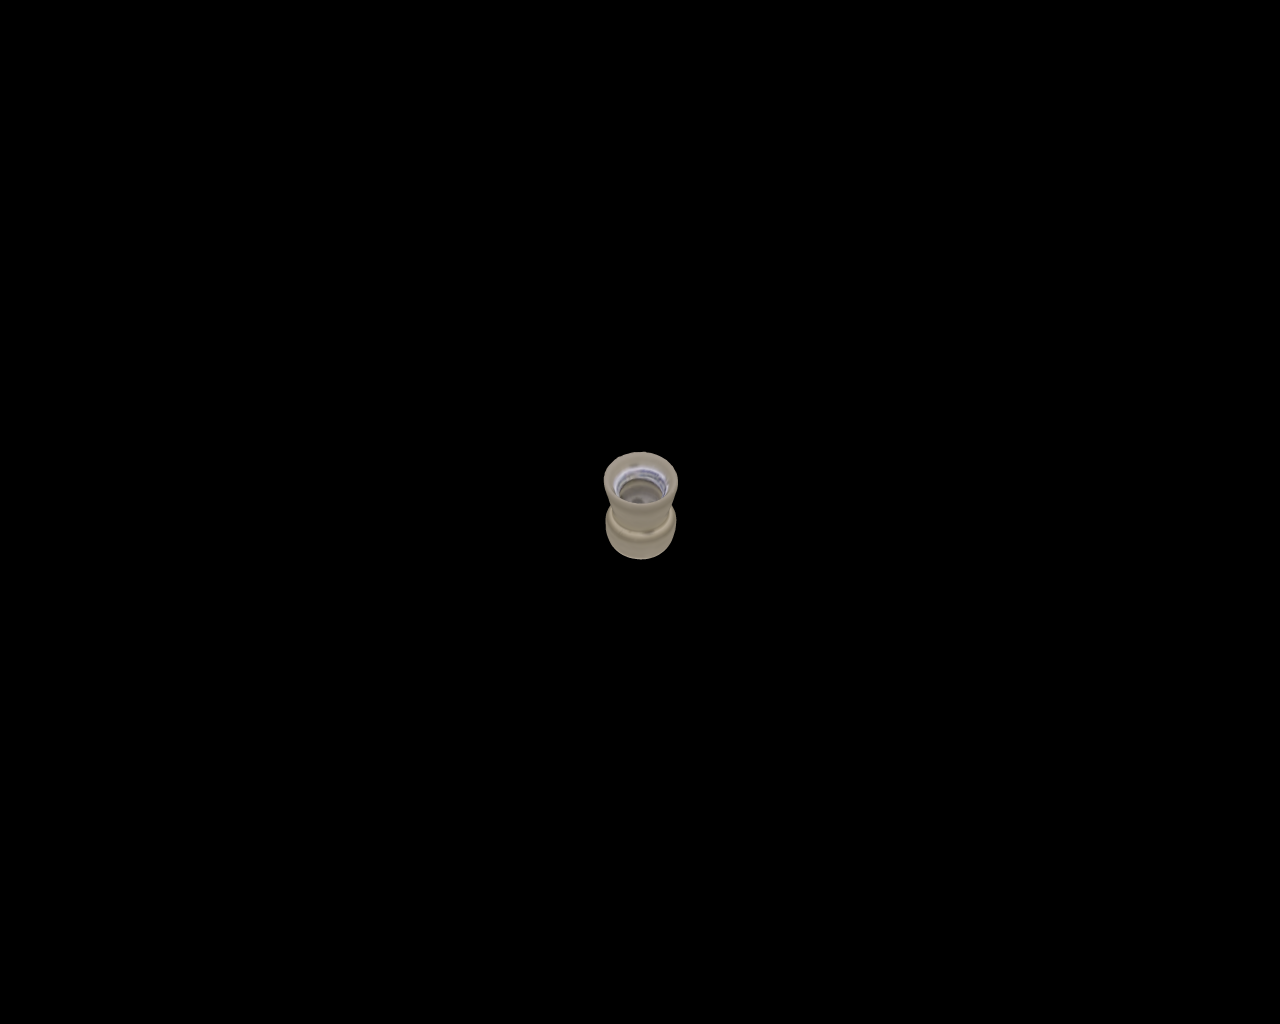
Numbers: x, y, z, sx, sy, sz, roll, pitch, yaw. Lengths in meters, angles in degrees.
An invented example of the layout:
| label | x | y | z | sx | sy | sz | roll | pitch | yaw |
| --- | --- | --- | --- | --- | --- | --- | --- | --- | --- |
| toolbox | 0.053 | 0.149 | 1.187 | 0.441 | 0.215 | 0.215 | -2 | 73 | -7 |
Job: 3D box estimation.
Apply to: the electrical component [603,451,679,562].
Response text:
| label | x | y | z | sx | sy | sz | roll | pitch | yaw |
| --- | --- | --- | --- | --- | --- | --- | --- | --- | --- |
| electrical component | 0.001 | -0.003 | 0.650 | 0.045 | 0.045 | 0.055 | 0 | -41 | 0 |
